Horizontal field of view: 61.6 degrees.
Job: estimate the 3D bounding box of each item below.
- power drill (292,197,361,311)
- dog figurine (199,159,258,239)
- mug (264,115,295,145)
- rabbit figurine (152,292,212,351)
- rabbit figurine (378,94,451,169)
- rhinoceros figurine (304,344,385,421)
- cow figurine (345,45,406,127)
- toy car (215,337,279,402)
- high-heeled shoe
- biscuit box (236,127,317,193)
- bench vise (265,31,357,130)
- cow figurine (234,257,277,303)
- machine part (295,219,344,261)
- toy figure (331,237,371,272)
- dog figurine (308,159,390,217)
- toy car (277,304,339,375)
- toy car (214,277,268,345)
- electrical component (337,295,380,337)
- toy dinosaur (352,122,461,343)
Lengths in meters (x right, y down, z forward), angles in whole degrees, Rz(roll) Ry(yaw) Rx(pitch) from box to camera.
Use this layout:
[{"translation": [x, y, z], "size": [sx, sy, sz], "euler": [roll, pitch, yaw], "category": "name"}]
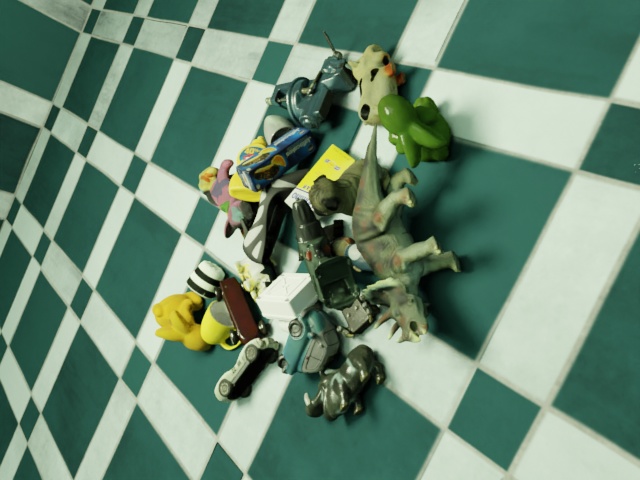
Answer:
[{"translation": [0.003, 0.039, 1.082], "size": [0.207, 0.086, 0.231], "euler": [-143, 33, -66], "category": "power drill"}, {"translation": [-0.242, -0.095, 1.434], "size": [0.192, 0.108, 0.219], "euler": [-20, 66, 35], "category": "dog figurine"}, {"translation": [-0.106, -0.270, 1.397], "size": [0.107, 0.081, 0.109], "euler": [-119, 26, -44], "category": "mug"}, {"translation": [-0.353, 0.221, 1.416], "size": [0.173, 0.162, 0.122], "euler": [43, 94, 23], "category": "rabbit figurine"}, {"translation": [0.175, -0.213, 1.053], "size": [0.121, 0.170, 0.159], "euler": [-39, 53, 27], "category": "rabbit figurine"}, {"translation": [0.042, 0.291, 1.074], "size": [0.190, 0.073, 0.112], "euler": [-51, 51, 17], "category": "rhinoceros figurine"}, {"translation": [0.122, -0.347, 1.208], "size": [0.127, 0.085, 0.195], "euler": [-7, 73, 34], "category": "cow figurine"}, {"translation": [-0.172, 0.303, 1.260], "size": [0.201, 0.073, 0.056], "euler": [-54, 49, 15], "category": "toy car"}, {"translation": [-0.093, -0.057, 1.291], "size": [0.249, 0.086, 0.145], "euler": [-39, 59, 8], "category": "high-heeled shoe"}, {"translation": [-0.102, -0.198, 1.299], "size": [0.203, 0.062, 0.059], "euler": [-39, 40, -22], "category": "biscuit box"}, {"translation": [-0.036, -0.373, 1.333], "size": [0.241, 0.128, 0.223], "euler": [5, 77, 38], "category": "bench vise"}, {"translation": [-0.134, 0.099, 1.296], "size": [0.098, 0.068, 0.167], "euler": [-31, 52, -11], "category": "cow figurine"}, {"translation": [-0.003, -0.004, 1.236], "size": [0.139, 0.039, 0.084], "euler": [-29, 50, 34], "category": "machine part"}, {"translation": [0.071, 0.026, 1.149], "size": [0.155, 0.057, 0.064], "euler": [16, 49, 45], "category": "toy figure"}, {"translation": [0.057, -0.120, 1.116], "size": [0.121, 0.190, 0.172], "euler": [-26, 59, 33], "category": "dog figurine"}, {"translation": [-0.016, 0.223, 1.132], "size": [0.103, 0.109, 0.161], "euler": [27, 104, 26], "category": "toy car"}, {"translation": [-0.197, 0.175, 1.320], "size": [0.053, 0.089, 0.202], "euler": [89, 156, -48], "category": "toy car"}, {"translation": [0.078, 0.156, 1.105], "size": [0.102, 0.045, 0.078], "euler": [-41, 54, 25], "category": "electrical component"}, {"translation": [0.127, -0.004, 1.018], "size": [0.192, 0.131, 0.405], "euler": [-30, 71, 23], "category": "toy dinosaur"}]
